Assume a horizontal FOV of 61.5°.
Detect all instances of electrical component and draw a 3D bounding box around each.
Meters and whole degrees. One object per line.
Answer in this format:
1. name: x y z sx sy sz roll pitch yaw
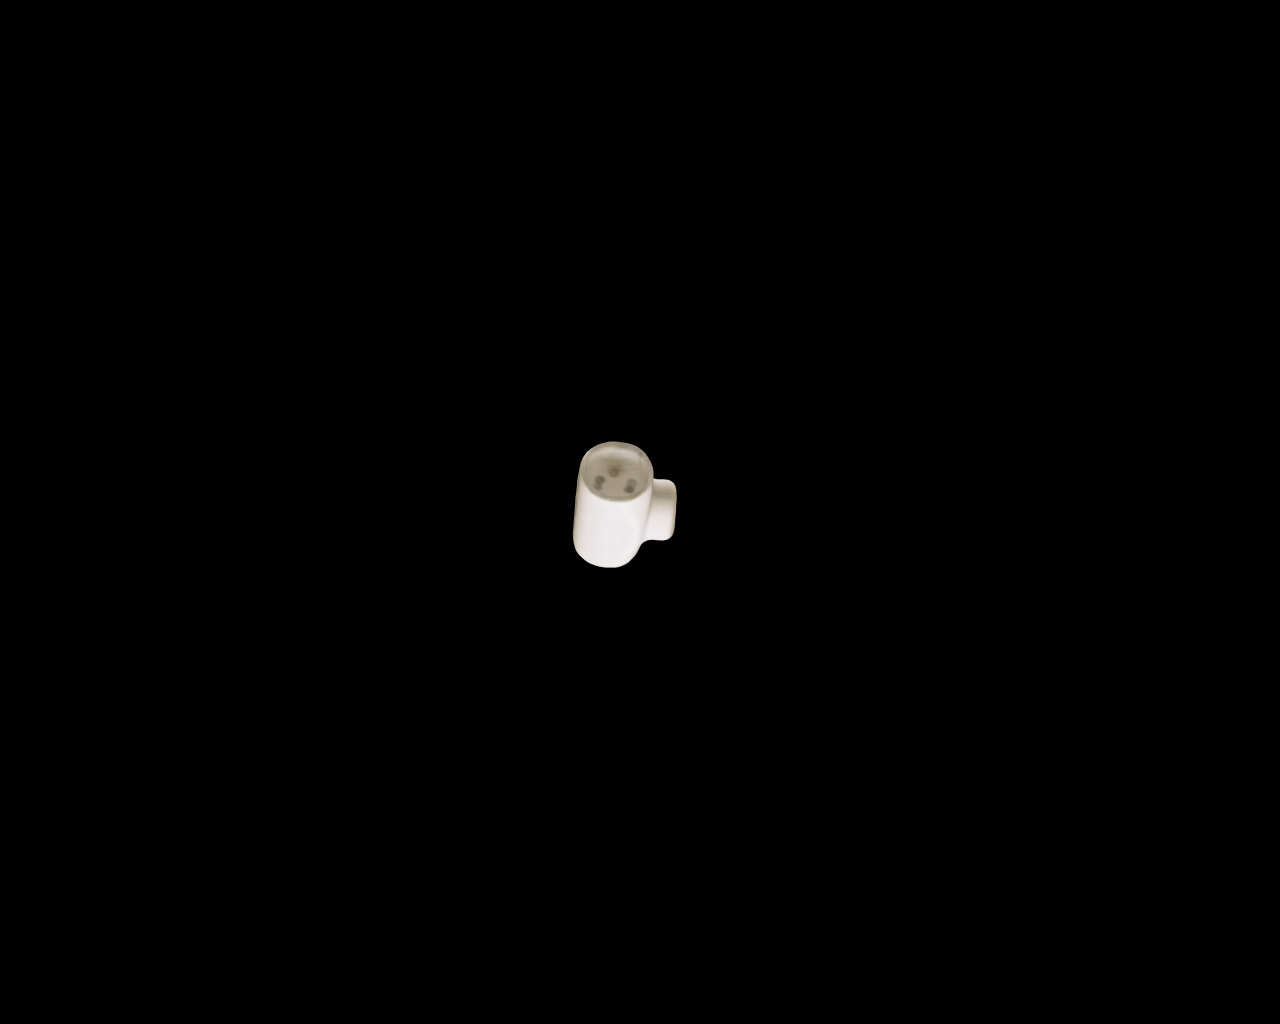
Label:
1. electrical component: 0.001 -0.003 0.650 0.079 0.044 0.077 3 -33 -5
